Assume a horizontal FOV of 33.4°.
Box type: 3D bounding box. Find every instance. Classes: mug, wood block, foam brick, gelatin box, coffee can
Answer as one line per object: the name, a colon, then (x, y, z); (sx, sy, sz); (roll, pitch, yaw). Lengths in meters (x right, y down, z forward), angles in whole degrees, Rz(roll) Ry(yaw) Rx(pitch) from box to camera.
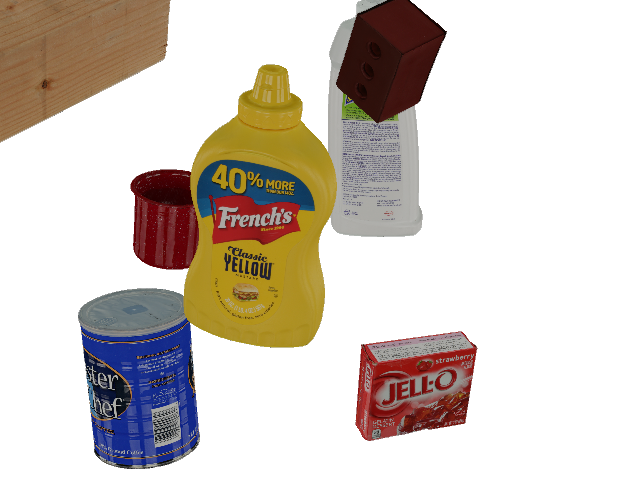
mug: (-0.164, -0.027, 1.161); (0.093, 0.081, 0.117); (-3, 29, -20)
wood block: (-0.232, -0.177, 0.926); (0.090, 0.091, 0.205); (30, 42, 21)
foam brick: (0.054, -0.141, 0.831); (0.051, 0.053, 0.078); (-32, -24, -32)
gelatin box: (0.073, 0.113, 0.832); (0.089, 0.073, 0.030); (-6, 29, -19)
coffee can: (-0.169, 0.128, 1.006); (0.103, 0.140, 0.103); (-2, 18, 1)

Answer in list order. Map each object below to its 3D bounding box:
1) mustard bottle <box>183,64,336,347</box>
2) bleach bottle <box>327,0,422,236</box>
mustard bottle: (-0.039, -0.023, 0.709); (0.096, 0.192, 0.058); (12, 29, 10)
bleach bottle: (0.059, -0.127, 1.089); (0.102, 0.251, 0.068); (0, 30, 0)
